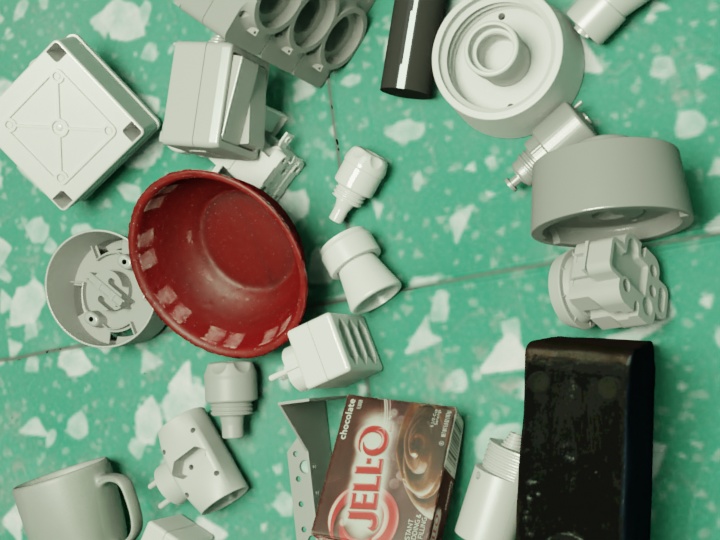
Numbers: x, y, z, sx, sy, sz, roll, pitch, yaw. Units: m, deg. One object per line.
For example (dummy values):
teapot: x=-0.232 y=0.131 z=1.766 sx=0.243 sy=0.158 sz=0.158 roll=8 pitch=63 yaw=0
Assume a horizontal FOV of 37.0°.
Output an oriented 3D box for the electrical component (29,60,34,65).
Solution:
electrical component: x=-0.275 y=-0.167 z=0.975 sx=0.040 sy=0.040 sz=0.046 roll=-17 pitch=85 yaw=22

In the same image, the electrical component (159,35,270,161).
electrical component: x=-0.108 y=-0.137 z=0.836 sx=0.061 sy=0.062 sz=0.096 roll=7 pitch=88 yaw=25

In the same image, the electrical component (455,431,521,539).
electrical component: x=0.101 y=0.156 z=0.776 sx=0.043 sy=0.043 sz=0.081 roll=18 pitch=93 yaw=24

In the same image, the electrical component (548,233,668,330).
electrical component: x=0.168 y=0.010 z=0.745 sx=0.057 sy=0.078 sz=0.058 roll=-12 pitch=53 yaw=41

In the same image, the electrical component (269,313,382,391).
electrical component: x=-0.034 y=0.070 z=0.832 sx=0.077 sy=0.066 sz=0.047 roll=-26 pitch=76 yaw=20

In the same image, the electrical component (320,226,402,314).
electrical component: x=0.000 y=0.000 z=0.834 sx=0.045 sy=0.045 sz=0.055 roll=-36 pitch=72 yaw=18

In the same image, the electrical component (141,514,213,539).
electrical component: x=-0.143 y=0.249 z=0.877 sx=0.077 sy=0.047 sz=0.065 roll=26 pitch=97 yaw=24

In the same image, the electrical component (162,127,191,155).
electrical component: x=-0.137 y=-0.115 z=0.904 sx=0.040 sy=0.046 sz=0.040 roll=-2 pitch=85 yaw=24

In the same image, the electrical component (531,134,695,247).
electrical component: x=0.168 y=-0.057 z=0.731 sx=0.108 sy=0.108 sz=0.060 roll=-8 pitch=76 yaw=24

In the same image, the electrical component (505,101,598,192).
electrical component: x=0.138 y=-0.087 z=0.781 sx=0.078 sy=0.040 sz=0.040 roll=-42 pitch=71 yaw=16

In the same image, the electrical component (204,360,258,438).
electrical component: x=-0.104 y=0.105 z=0.873 sx=0.043 sy=0.043 sz=0.062 roll=-5 pitch=86 yaw=24

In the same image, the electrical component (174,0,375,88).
electrical component: x=-0.056 y=-0.204 z=0.817 sx=0.062 sy=0.150 sz=0.089 roll=37 pitch=101 yaw=23

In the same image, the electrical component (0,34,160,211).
electrical component: x=-0.250 y=-0.127 z=0.928 sx=0.109 sy=0.056 sz=0.108 roll=-41 pitch=99 yaw=15

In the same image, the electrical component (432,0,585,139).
electrical component: x=0.105 y=-0.155 z=0.790 sx=0.108 sy=0.060 sz=0.108 roll=-2 pitch=85 yaw=24

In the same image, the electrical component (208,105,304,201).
electrical component: x=-0.084 y=-0.091 z=0.881 sx=0.064 sy=0.042 sz=0.081 roll=43 pitch=104 yaw=22

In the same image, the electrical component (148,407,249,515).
electrical component: x=-0.142 y=0.166 z=0.885 sx=0.079 sy=0.043 sz=0.077 roll=-38 pitch=72 yaw=17

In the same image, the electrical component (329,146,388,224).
electrical component: x=-0.005 y=-0.065 z=0.847 sx=0.035 sy=0.035 sz=0.061 roll=34 pitch=102 yaw=23

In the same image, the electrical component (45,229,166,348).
electrical component: x=-0.210 y=0.017 z=0.916 sx=0.099 sy=0.064 sz=0.099 roll=-2 pitch=85 yaw=24

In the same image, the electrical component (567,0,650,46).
electrical component: x=0.181 y=-0.194 z=0.771 sx=0.065 sy=0.044 sz=0.044 roll=-46 pitch=70 yaw=19
